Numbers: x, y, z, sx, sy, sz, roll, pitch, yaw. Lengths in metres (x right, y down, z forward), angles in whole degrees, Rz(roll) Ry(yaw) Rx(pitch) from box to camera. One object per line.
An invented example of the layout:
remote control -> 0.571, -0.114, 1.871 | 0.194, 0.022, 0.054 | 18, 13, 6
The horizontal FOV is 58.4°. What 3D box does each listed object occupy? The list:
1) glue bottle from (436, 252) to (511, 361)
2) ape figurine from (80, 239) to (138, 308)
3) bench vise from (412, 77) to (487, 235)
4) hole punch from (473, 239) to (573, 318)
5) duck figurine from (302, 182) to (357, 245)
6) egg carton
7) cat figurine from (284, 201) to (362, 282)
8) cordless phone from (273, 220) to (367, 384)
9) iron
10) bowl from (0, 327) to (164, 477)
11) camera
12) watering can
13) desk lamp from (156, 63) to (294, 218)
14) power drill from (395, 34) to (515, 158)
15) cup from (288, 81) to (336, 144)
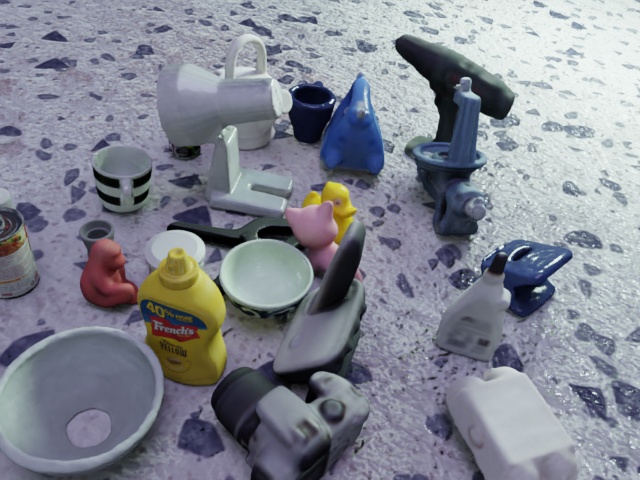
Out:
glue bottle -> 0.201, 0.080, 0.711 | 0.078, 0.173, 0.037 | 17, 43, 9
ape figurine -> -0.270, 0.038, 0.734 | 0.076, 0.092, 0.077 | -1, 43, -11
bench vise -> 0.231, -0.128, 0.907 | 0.122, 0.220, 0.207 | -15, 47, -24
hole punch -> 0.292, 0.041, 0.830 | 0.109, 0.091, 0.100 | -28, 54, -34
duck figurine -> 0.018, -0.052, 0.886 | 0.078, 0.086, 0.104 | -28, 54, -34
egg carton -> 0.210, 0.215, 0.643 | 0.107, 0.069, 0.150 | -10, 46, -19
cat figurine -> 0.007, 0.003, 0.801 | 0.067, 0.118, 0.127 | -30, 55, -35
cordless phone -> 0.008, 0.075, 0.674 | 0.094, 0.185, 0.147 | 14, 43, 6
iron -> 0.067, -0.233, 1.049 | 0.118, 0.141, 0.258 | 7, 42, -2
bowl -> -0.247, 0.177, 0.600 | 0.167, 0.075, 0.167 | 5, 43, -4
camera -> -0.039, 0.184, 0.610 | 0.136, 0.101, 0.143 | 37, 49, 27
watering can -> -0.123, -0.264, 1.010 | 0.172, 0.194, 0.101 | 17, 43, 8
desk lamp -> -0.138, -0.158, 0.879 | 0.203, 0.213, 0.118 | 10, 42, 2
power drill -> 0.222, -0.242, 1.037 | 0.229, 0.208, 0.076 | 24, 44, 16
cup -> -0.018, -0.238, 1.075 | 0.091, 0.095, 0.118 | 13, 42, 4
